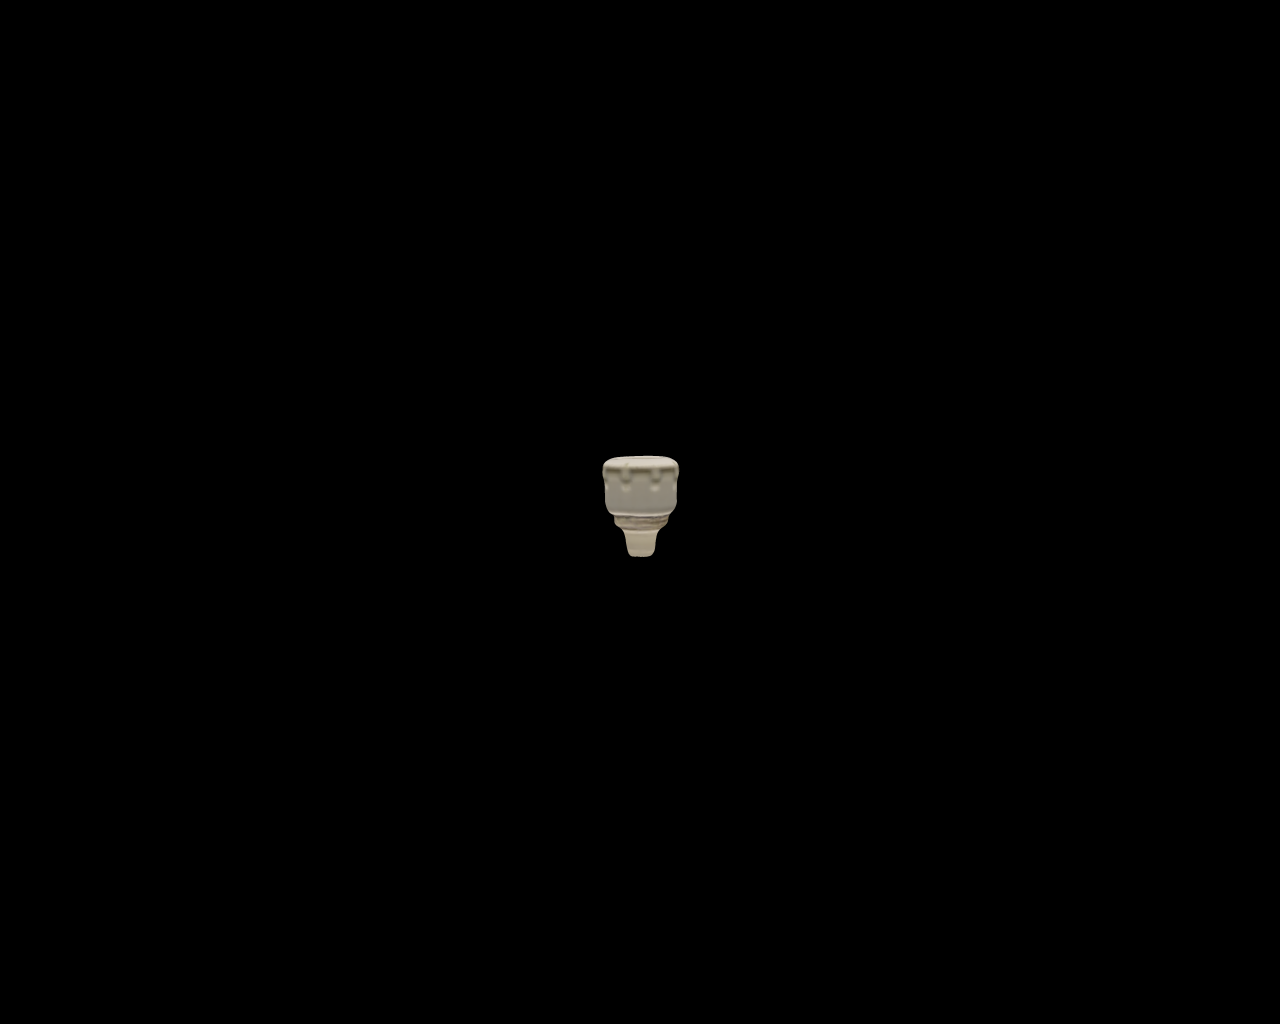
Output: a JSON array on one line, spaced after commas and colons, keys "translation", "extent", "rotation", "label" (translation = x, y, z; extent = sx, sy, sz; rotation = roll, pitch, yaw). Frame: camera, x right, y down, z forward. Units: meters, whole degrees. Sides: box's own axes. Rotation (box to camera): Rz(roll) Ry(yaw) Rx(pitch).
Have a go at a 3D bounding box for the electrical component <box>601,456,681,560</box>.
[{"translation": [0.001, -0.003, 0.650], "extent": [0.048, 0.062, 0.048], "rotation": [0, 7, 0], "label": "electrical component"}]
